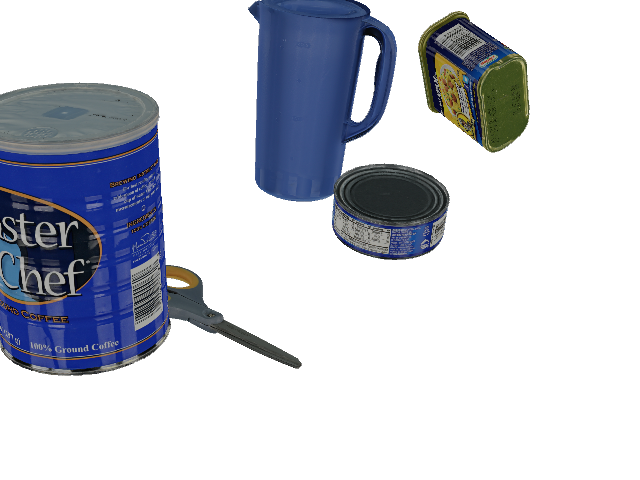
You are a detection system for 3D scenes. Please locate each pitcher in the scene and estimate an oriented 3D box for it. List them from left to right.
[{"bbox_3d":[-0.008,-0.173,1.302,0.144,0.243,0.149,-6,28,-25],"label":"pitcher"}]

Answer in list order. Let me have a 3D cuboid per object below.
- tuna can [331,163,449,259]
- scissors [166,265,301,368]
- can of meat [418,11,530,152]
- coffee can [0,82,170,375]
[{"bbox_3d":[0.051,-0.022,0.793,0.086,0.034,0.086,3,33,-2],"label":"tuna can"},{"bbox_3d":[-0.090,0.059,0.900,0.202,0.016,0.096,15,24,19],"label":"scissors"},{"bbox_3d":[0.138,-0.139,0.948,0.057,0.102,0.084,-33,49,-13],"label":"can of meat"},{"bbox_3d":[-0.141,-0.009,0.614,0.103,0.140,0.103,0,25,0],"label":"coffee can"}]
